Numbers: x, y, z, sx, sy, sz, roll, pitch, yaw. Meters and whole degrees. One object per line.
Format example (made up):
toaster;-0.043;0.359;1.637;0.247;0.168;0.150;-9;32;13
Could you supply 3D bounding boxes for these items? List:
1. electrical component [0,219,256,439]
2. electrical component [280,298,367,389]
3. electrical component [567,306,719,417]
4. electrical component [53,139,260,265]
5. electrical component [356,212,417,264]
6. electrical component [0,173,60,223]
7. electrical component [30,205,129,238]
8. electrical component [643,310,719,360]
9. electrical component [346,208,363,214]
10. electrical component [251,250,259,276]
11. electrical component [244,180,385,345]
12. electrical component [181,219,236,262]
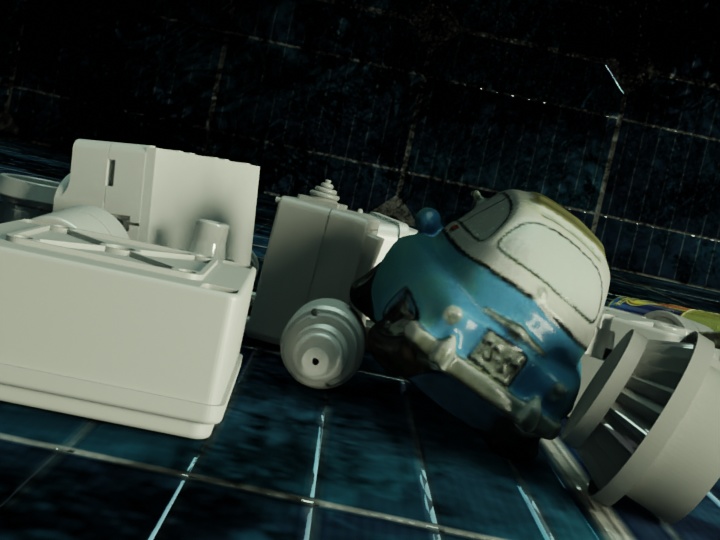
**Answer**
electrical component;-0.100;0.018;0.427;0.109;0.056;0.108;12;5;-4
electrical component;-0.018;0.037;0.510;0.040;0.040;0.078;12;6;1
electrical component;0.142;0.054;0.591;0.095;0.059;0.054;17;7;39
electrical component;-0.125;-0.030;0.679;0.062;0.089;0.150;7;3;17
electrical component;0.000;0.000;0.746;0.057;0.078;0.113;8;6;-12
electrical component;-0.205;-0.028;0.676;0.058;0.057;0.078;8;7;-38
electrical component;-0.157;-0.006;0.576;0.055;0.055;0.047;13;9;8
electrical component;0.226;0.060;0.771;0.047;0.055;0.055;13;4;-38
electrical component;-0.014;-0.014;0.868;0.083;0.075;0.047;7;7;-46
electrical component;-0.091;-0.002;0.792;0.035;0.035;0.061;11;7;-16
electrical component;-0.021;-0.003;0.616;0.061;0.096;0.062;15;4;6
electrical component;-0.086;0.004;0.584;0.048;0.062;0.048;12;5;-1
